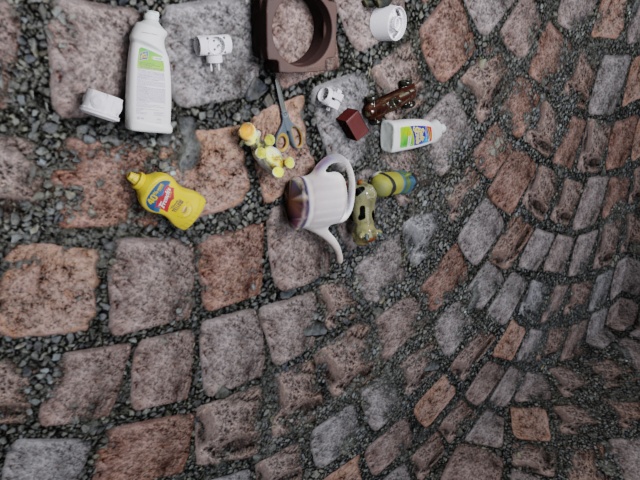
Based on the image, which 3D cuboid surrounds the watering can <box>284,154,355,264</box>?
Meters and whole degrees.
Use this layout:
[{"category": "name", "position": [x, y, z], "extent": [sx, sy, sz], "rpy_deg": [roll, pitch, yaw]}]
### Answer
[{"category": "watering can", "position": [0.004, -0.074, 1.477], "extent": [0.225, 0.105, 0.342], "rpy_deg": [-9, 113, -32]}]
